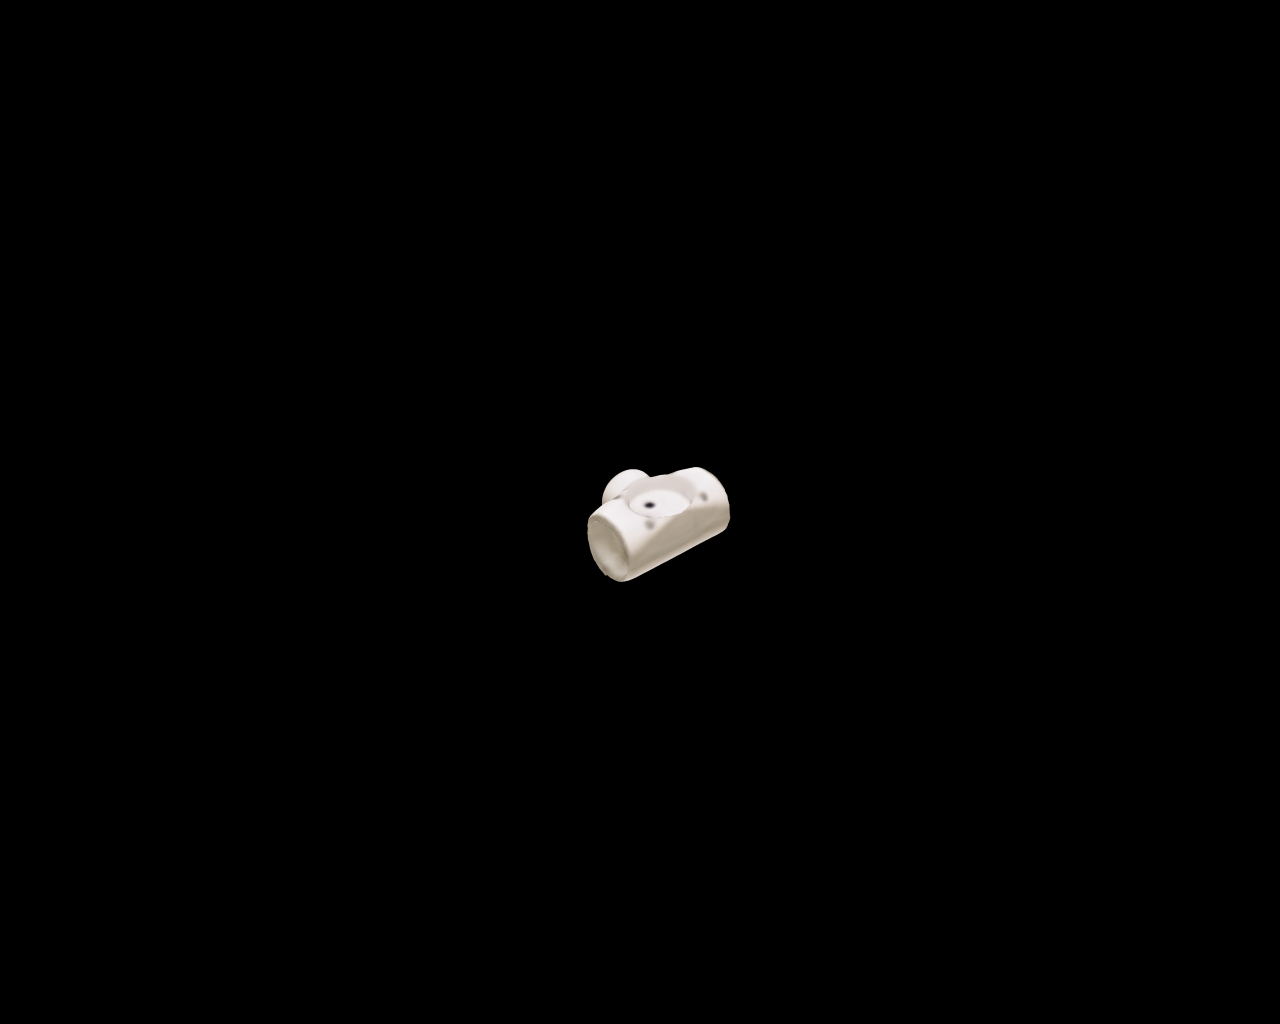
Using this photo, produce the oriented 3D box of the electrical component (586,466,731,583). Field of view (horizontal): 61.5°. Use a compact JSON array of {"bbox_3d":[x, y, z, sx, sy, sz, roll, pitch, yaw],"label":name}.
[{"bbox_3d":[0.001,-0.003,0.650,0.077,0.044,0.079,-26,46,-28],"label":"electrical component"}]
